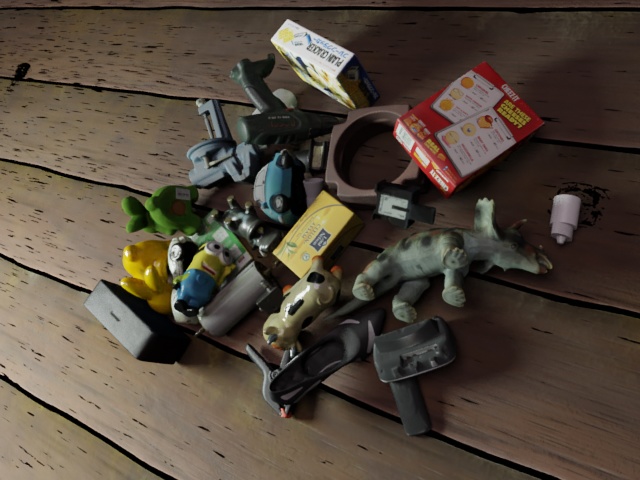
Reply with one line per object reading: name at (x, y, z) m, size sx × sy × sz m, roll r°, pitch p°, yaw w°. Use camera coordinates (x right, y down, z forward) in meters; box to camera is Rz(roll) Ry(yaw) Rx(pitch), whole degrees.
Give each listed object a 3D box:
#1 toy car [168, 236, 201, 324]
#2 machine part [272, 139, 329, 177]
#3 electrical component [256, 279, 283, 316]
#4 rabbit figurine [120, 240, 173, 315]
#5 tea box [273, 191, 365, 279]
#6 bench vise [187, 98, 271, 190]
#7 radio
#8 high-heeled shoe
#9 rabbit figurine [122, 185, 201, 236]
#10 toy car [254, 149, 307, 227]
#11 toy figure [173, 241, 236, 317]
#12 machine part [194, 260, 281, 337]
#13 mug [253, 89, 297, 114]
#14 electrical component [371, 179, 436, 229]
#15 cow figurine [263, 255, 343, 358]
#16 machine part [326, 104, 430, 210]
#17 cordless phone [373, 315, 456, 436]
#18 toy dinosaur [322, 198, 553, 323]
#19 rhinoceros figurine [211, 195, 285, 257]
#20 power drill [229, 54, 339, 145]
toy car at (-0.297, 0.088, 1.200) m, size 0.056 × 0.073 × 0.201 m, roll -21°, pitch 69°, yaw 30°
machine part at (-0.043, -0.181, 1.207) m, size 0.139 × 0.039 × 0.084 m, roll -4°, pitch 78°, yaw 23°
electrical component at (-0.098, 0.122, 1.094) m, size 0.063 × 0.094 × 0.021 m, roll -41°, pitch 23°, yaw 7°
rabbit figurine at (-0.369, 0.088, 1.216) m, size 0.122 × 0.162 × 0.173 m, roll -26°, pitch 80°, yaw 2°
tea box at (-0.002, -0.003, 1.102) m, size 0.098 × 0.068 × 0.169 m, roll 38°, pitch 90°, yaw 32°
bench vise at (-0.228, -0.233, 1.258) m, size 0.224 × 0.129 × 0.240 m, roll -25°, pitch 78°, yaw 33°
radio at (-0.405, 0.182, 1.193) m, size 0.230 × 0.131 × 0.073 m, roll 33°, pitch 89°, yaw 31°
high-heeled shoe at (0.011, 0.202, 0.975) m, size 0.248 × 0.145 × 0.086 m, roll -49°, pitch 60°, yaw 4°
rabbit figurine at (-0.381, -0.051, 1.264) m, size 0.170 × 0.159 × 0.121 m, roll -21°, pitch 79°, yaw 46°
toy car at (-0.091, -0.108, 1.148) m, size 0.103 × 0.109 × 0.161 m, roll -2°, pitch 88°, yaw 23°
toy figure at (-0.254, 0.078, 1.141) m, size 0.089 × 0.082 × 0.180 m, roll -4°, pitch 47°, yaw 34°
machine part at (-0.174, 0.124, 1.134) m, size 0.243 × 0.079 × 0.079 m, roll -42°, pitch 59°, yaw 6°
mug at (-0.093, -0.296, 1.249) m, size 0.110 × 0.080 × 0.107 m, roll 20°, pitch 71°, yaw 34°
electrical component at (0.156, -0.062, 0.975) m, size 0.119 × 0.048 × 0.074 m, roll 12°, pitch 112°, yaw 24°
cow figurine at (-0.037, 0.134, 1.018) m, size 0.195 × 0.085 × 0.127 m, roll -45°, pitch 21°, yaw 25°
machine part at (0.122, -0.165, 1.092) m, size 0.202 × 0.087 × 0.201 m, roll 0°, pitch 72°, yaw 25°
cordless phone at (0.178, 0.236, 0.932) m, size 0.147 × 0.088 × 0.184 m, roll -22°, pitch 75°, yaw 16°
toy dinosaur at (0.187, 0.039, 0.965) m, size 0.405 × 0.131 × 0.192 m, roll -16°, pitch 22°, yaw 33°
rhinoceros figurine at (-0.156, -0.026, 1.163) m, size 0.073 × 0.112 × 0.191 m, roll -45°, pitch 43°, yaw -19°
power drill at (-0.091, -0.301, 1.178) m, size 0.232 × 0.086 × 0.207 m, roll -20°, pitch 80°, yaw -27°
